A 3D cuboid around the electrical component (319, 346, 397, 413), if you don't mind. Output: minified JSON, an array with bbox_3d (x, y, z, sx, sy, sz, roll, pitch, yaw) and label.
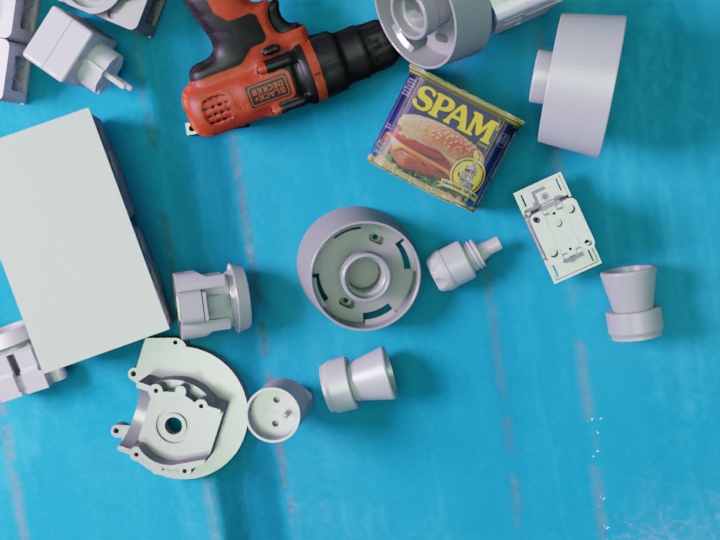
[{"bbox_3d":[-0.001,0.091,0.886,0.055,0.045,0.045,-15,94,6],"label":"electrical component"}]

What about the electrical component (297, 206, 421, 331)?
[{"bbox_3d":[0.000,0.000,0.880,0.099,0.064,0.099,-1,101,-8],"label":"electrical component"}]

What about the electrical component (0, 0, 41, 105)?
[{"bbox_3d":[-0.316,-0.217,0.875,0.089,0.061,0.150,10,96,4],"label":"electrical component"}]

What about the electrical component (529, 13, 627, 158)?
[{"bbox_3d":[0.163,-0.144,0.821,0.060,0.108,0.108,11,96,10],"label":"electrical component"}]

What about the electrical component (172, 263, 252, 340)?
[{"bbox_3d":[-0.121,0.025,0.878,0.057,0.078,0.058,-8,94,-13],"label":"electrical component"}]

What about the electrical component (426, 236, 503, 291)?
[{"bbox_3d":[0.086,-0.009,0.874,0.061,0.035,0.035,-27,92,4],"label":"electrical component"}]

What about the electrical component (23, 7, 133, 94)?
[{"bbox_3d":[-0.218,-0.168,0.870,0.077,0.065,0.047,35,97,1],"label":"electrical component"}]

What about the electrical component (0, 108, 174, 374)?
[{"bbox_3d":[-0.234,-0.024,0.879,0.105,0.060,0.186,-20,93,-3],"label":"electrical component"}]

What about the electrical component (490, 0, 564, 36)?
[{"bbox_3d":[0.121,-0.218,0.824,0.056,0.089,0.050,-22,93,6],"label":"electrical component"}]

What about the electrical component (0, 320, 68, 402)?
[{"bbox_3d":[-0.288,0.075,0.909,0.066,0.048,0.055,-18,101,6],"label":"electrical component"}]

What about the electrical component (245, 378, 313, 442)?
[{"bbox_3d":[-0.064,0.110,0.874,0.043,0.081,0.043,0,93,5],"label":"electrical component"}]

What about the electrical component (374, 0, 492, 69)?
[{"bbox_3d":[0.058,-0.203,0.811,0.064,0.099,0.099,-31,92,-28],"label":"electrical component"}]

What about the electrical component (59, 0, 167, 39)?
[{"bbox_3d":[-0.187,-0.275,0.859,0.089,0.061,0.150,23,97,2],"label":"electrical component"}]

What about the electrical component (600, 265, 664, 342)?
[{"bbox_3d":[0.218,0.026,0.861,0.045,0.045,0.055,-8,95,6],"label":"electrical component"}]

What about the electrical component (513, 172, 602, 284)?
[{"bbox_3d":[0.157,-0.032,0.852,0.042,0.064,0.081,-25,93,8],"label":"electrical component"}]
